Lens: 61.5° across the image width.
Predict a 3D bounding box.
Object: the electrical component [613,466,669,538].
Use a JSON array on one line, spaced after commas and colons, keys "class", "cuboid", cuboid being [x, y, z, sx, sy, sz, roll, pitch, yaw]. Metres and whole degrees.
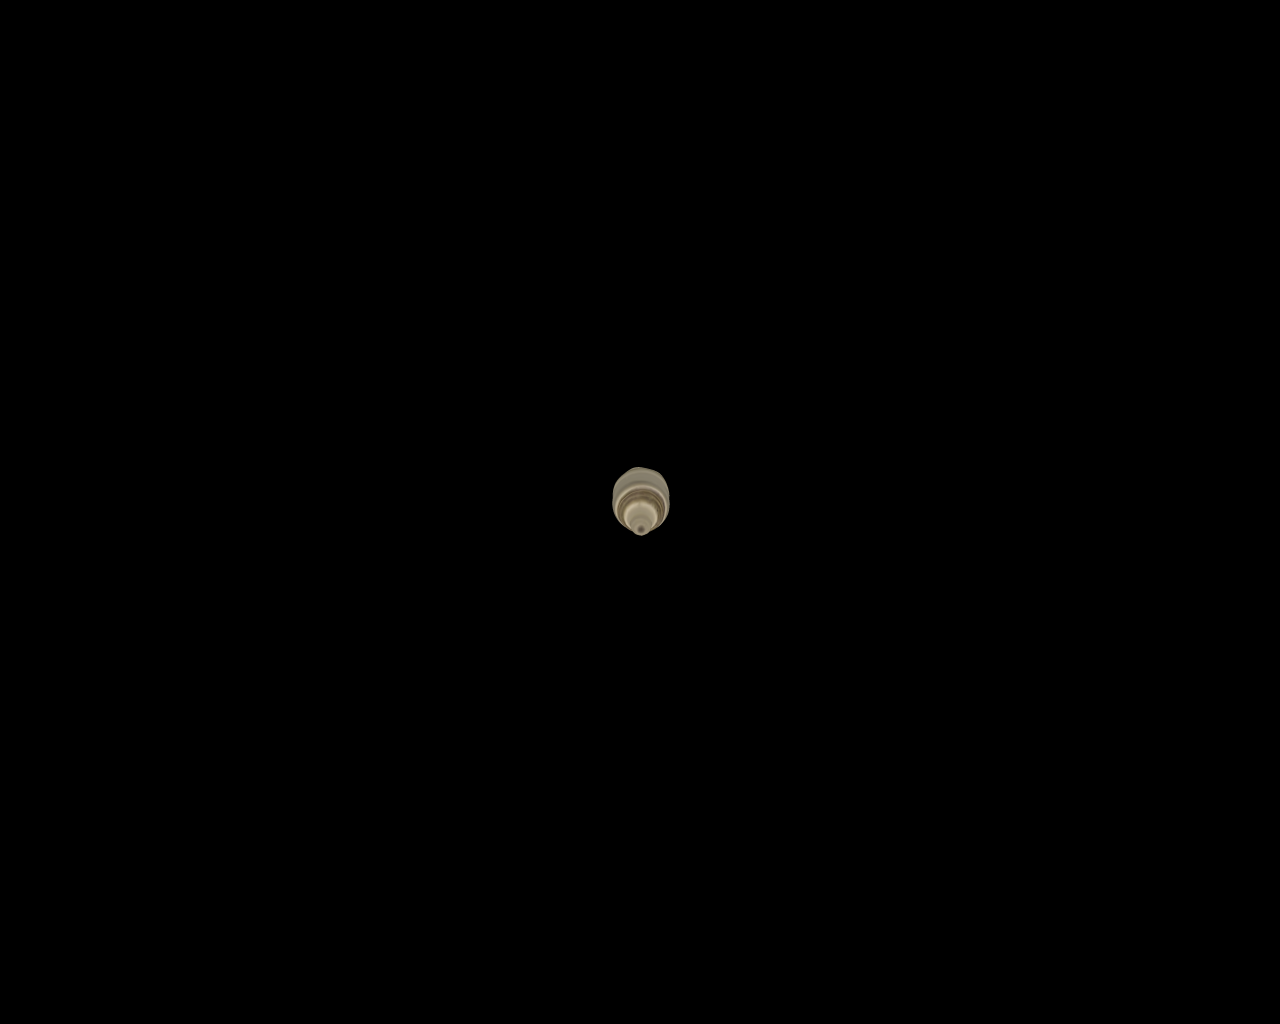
[{"class": "electrical component", "cuboid": [0.001, -0.003, 0.650, 0.035, 0.035, 0.061, 0, 25, 0]}]
